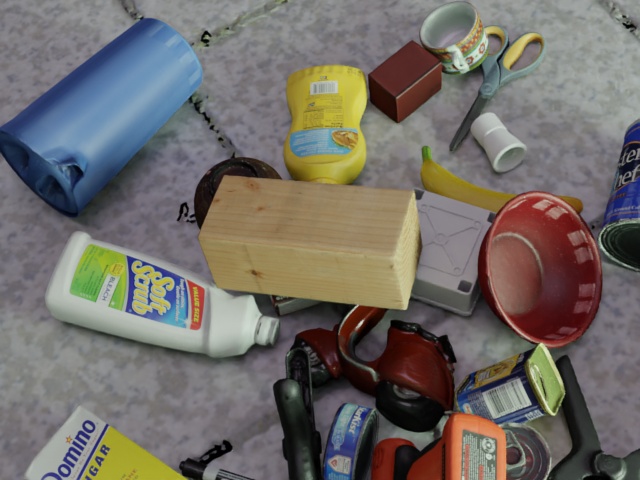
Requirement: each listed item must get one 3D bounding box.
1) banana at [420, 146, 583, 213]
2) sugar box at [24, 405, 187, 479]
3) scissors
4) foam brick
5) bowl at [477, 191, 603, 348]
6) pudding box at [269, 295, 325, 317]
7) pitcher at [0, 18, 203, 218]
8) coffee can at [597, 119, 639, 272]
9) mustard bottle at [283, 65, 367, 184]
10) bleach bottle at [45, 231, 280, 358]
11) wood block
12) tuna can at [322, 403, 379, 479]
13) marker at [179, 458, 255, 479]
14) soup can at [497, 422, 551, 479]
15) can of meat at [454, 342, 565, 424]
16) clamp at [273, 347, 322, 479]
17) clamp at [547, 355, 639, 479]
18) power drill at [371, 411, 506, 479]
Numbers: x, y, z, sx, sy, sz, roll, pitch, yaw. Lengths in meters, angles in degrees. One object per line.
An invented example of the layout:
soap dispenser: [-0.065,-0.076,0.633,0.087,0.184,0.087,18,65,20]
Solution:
banana: [0.190,-0.050,1.192,0.198,0.037,0.069,23,73,18]
sugar box: [-0.201,0.249,1.064,0.176,0.048,0.093,29,67,21]
scissors: [0.192,-0.194,1.293,0.201,0.016,0.096,-42,62,-17]
foam brick: [0.102,-0.189,1.281,0.078,0.053,0.051,-40,63,-17]
bowl: [0.216,0.033,1.105,0.161,0.055,0.162,6,78,-31]
pudding box: [-0.010,0.025,1.175,0.113,0.039,0.090,-20,59,-4]
pitcher: [-0.262,-0.154,1.273,0.149,0.145,0.242,37,66,12]
coffee can: [0.361,-0.049,1.133,0.103,0.103,0.140,15,62,15]
mustard bottle: [0.006,-0.114,1.245,0.096,0.058,0.191,-2,59,6]
bleach bottle: [-0.164,0.066,1.159,0.251,0.068,0.102,12,61,11]
wood block: [-0.007,0.002,1.095,0.206,0.091,0.090,6,51,18]
tuna can: [0.030,0.203,1.037,0.034,0.086,0.086,10,61,16]
marker: [-0.085,0.243,1.067,0.121,0.020,0.020,14,62,15]
soup can: [0.178,0.220,0.997,0.068,0.102,0.068,-3,59,5]
can of meat: [0.182,0.147,1.031,0.084,0.102,0.057,-26,89,21]
clamp: [-0.019,0.194,1.020,0.039,0.120,0.171,-9,90,12]
clamp: [0.268,0.214,1.028,0.165,0.036,0.209,26,62,22]
power drill: [0.093,0.246,0.950,0.057,0.188,0.184,17,57,-19]
